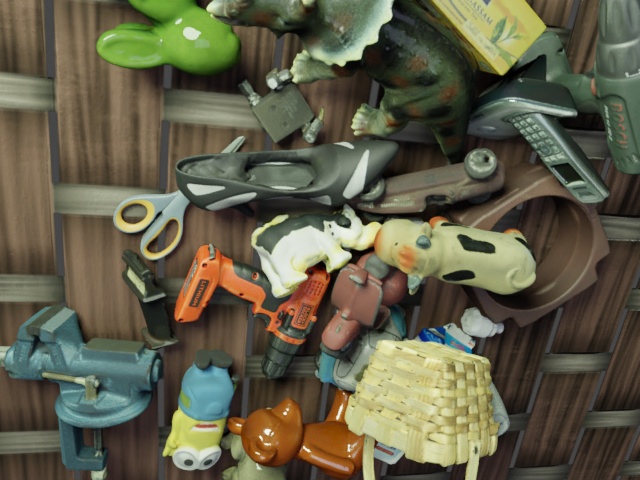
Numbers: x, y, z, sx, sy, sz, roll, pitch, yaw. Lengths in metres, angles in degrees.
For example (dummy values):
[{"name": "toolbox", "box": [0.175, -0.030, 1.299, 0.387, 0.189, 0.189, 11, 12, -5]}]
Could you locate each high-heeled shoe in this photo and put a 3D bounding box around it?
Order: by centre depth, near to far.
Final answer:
[{"name": "high-heeled shoe", "box": [-0.041, -0.092, 0.630, 0.249, 0.086, 0.145, -23, 148, 17]}]

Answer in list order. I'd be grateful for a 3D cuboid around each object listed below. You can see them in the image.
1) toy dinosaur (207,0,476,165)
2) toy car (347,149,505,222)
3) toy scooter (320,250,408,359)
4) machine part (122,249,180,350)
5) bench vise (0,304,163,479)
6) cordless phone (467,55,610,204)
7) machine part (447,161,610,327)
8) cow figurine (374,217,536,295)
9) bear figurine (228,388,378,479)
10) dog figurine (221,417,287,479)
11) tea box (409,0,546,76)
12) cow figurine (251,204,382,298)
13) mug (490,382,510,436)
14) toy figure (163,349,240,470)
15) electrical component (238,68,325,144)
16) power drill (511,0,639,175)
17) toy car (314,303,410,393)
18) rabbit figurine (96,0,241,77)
[{"name": "toy dinosaur", "box": [0.086, -0.184, 0.569, 0.404, 0.192, 0.131, 25, 87, -28]}, {"name": "toy car", "box": [0.133, -0.062, 0.685, 0.202, 0.089, 0.053, -11, 71, 7]}, {"name": "toy scooter", "box": [0.063, 0.059, 0.692, 0.075, 0.184, 0.135, 28, 141, 20]}, {"name": "machine part", "box": [-0.223, 0.081, 0.702, 0.039, 0.084, 0.138, -30, 130, -34]}, {"name": "bench vise", "box": [-0.320, 0.213, 0.708, 0.224, 0.129, 0.240, 1, 108, -9]}, {"name": "cordless phone", "box": [0.267, -0.118, 0.665, 0.089, 0.146, 0.184, -42, 98, -11]}, {"name": "machine part", "box": [0.287, 0.006, 0.766, 0.201, 0.087, 0.201, -33, 113, 3]}, {"name": "cow figurine", "box": [0.160, 0.020, 0.641, 0.195, 0.127, 0.085, 11, 105, -2]}, {"name": "bear figurine", "box": [-0.018, 0.264, 0.763, 0.195, 0.120, 0.132, 31, 82, -27]}, {"name": "dog figurine", "box": [-0.083, 0.365, 0.778, 0.121, 0.191, 0.172, -4, 111, -10]}, {"name": "tea box", "box": [0.144, -0.258, 0.569, 0.169, 0.098, 0.068, 35, 103, -23]}, {"name": "cow figurine", "box": [-0.001, -0.002, 0.697, 0.167, 0.068, 0.098, -26, 79, -22]}, {"name": "mug", "box": [0.248, 0.250, 0.845, 0.081, 0.107, 0.109, -25, 117, -3]}, {"name": "toy figure", "box": [-0.166, 0.243, 0.772, 0.082, 0.089, 0.180, 12, 100, 2]}, {"name": "electrical component", "box": [-0.041, -0.160, 0.651, 0.078, 0.045, 0.102, -30, 115, 0]}, {"name": "power drill", "box": [0.316, -0.195, 0.625, 0.086, 0.207, 0.231, -36, 117, -3]}, {"name": "toy car", "box": [0.062, 0.161, 0.773, 0.109, 0.103, 0.161, 26, 103, -19]}, {"name": "rabbit figurine", "box": [-0.160, -0.238, 0.552, 0.159, 0.121, 0.170, -31, 112, 9]}]
